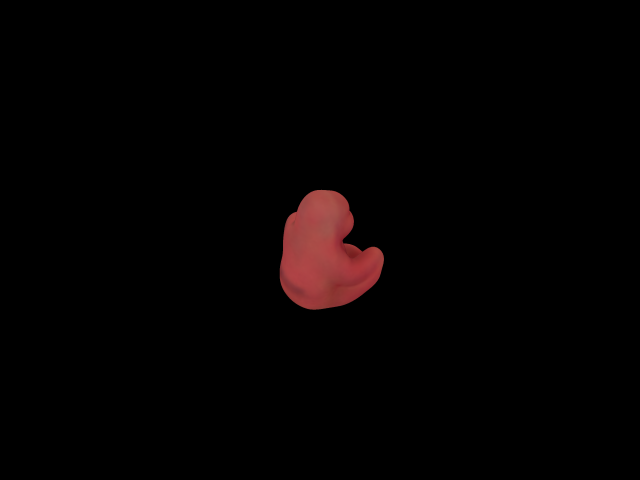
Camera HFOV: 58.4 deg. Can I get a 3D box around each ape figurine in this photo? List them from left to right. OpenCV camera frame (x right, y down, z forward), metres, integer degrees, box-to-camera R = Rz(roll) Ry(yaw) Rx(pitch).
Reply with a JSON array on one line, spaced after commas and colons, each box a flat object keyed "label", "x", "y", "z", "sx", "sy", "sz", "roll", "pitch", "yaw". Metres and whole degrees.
[{"label": "ape figurine", "x": 0.004, "y": 0.001, "z": 0.400, "sx": 0.076, "sy": 0.092, "sz": 0.077, "roll": -33, "pitch": 61, "yaw": -20}]
